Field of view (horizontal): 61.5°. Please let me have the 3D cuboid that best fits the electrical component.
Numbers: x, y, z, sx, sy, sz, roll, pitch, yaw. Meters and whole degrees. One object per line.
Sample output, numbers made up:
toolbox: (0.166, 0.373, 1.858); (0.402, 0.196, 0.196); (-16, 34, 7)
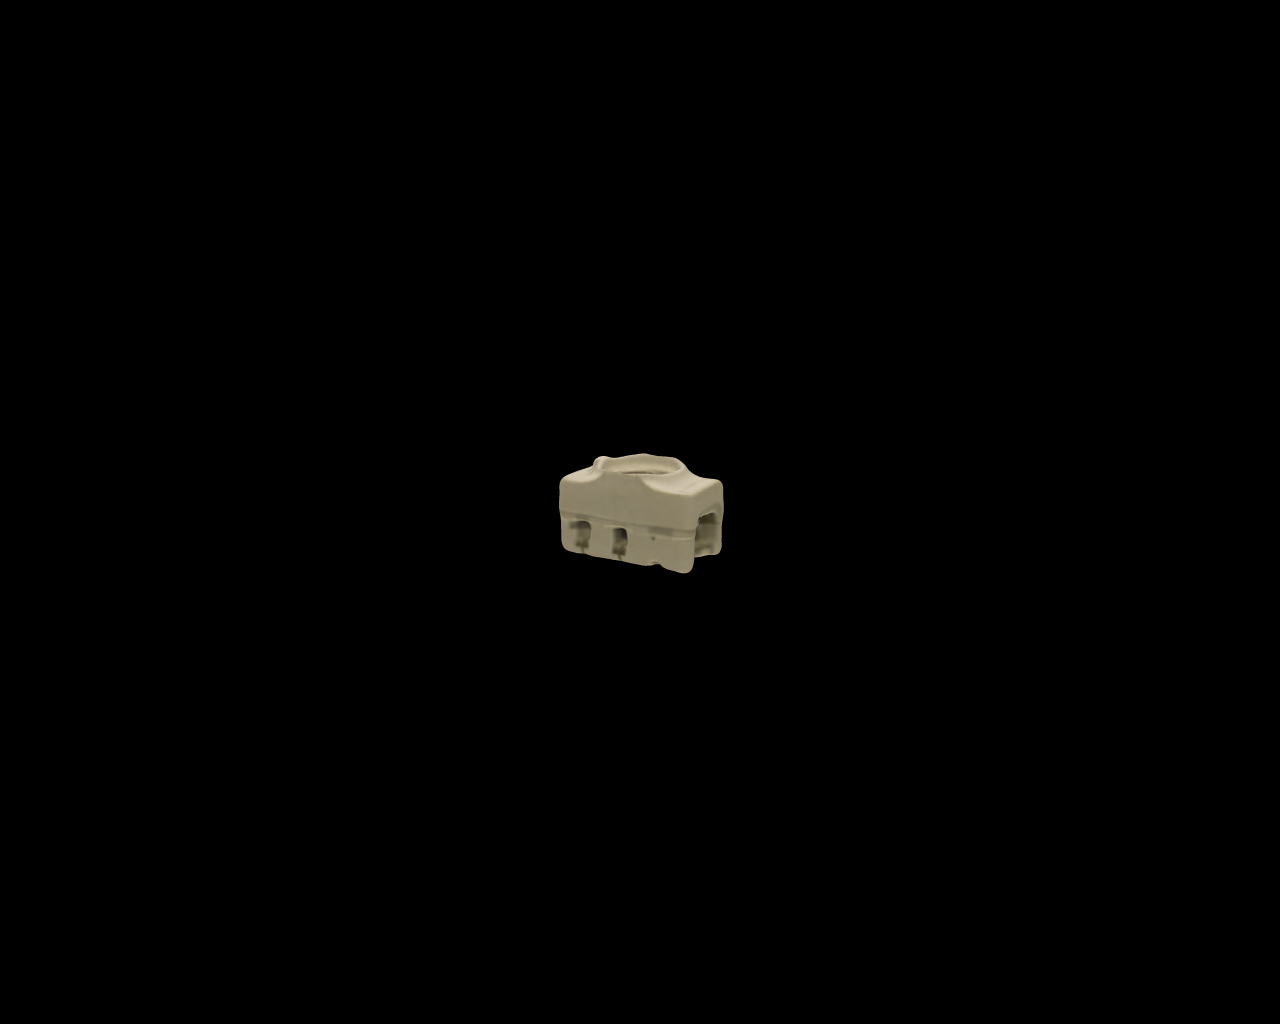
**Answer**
electrical component: (0.001, -0.003, 0.650); (0.089, 0.055, 0.050); (9, 19, 29)
